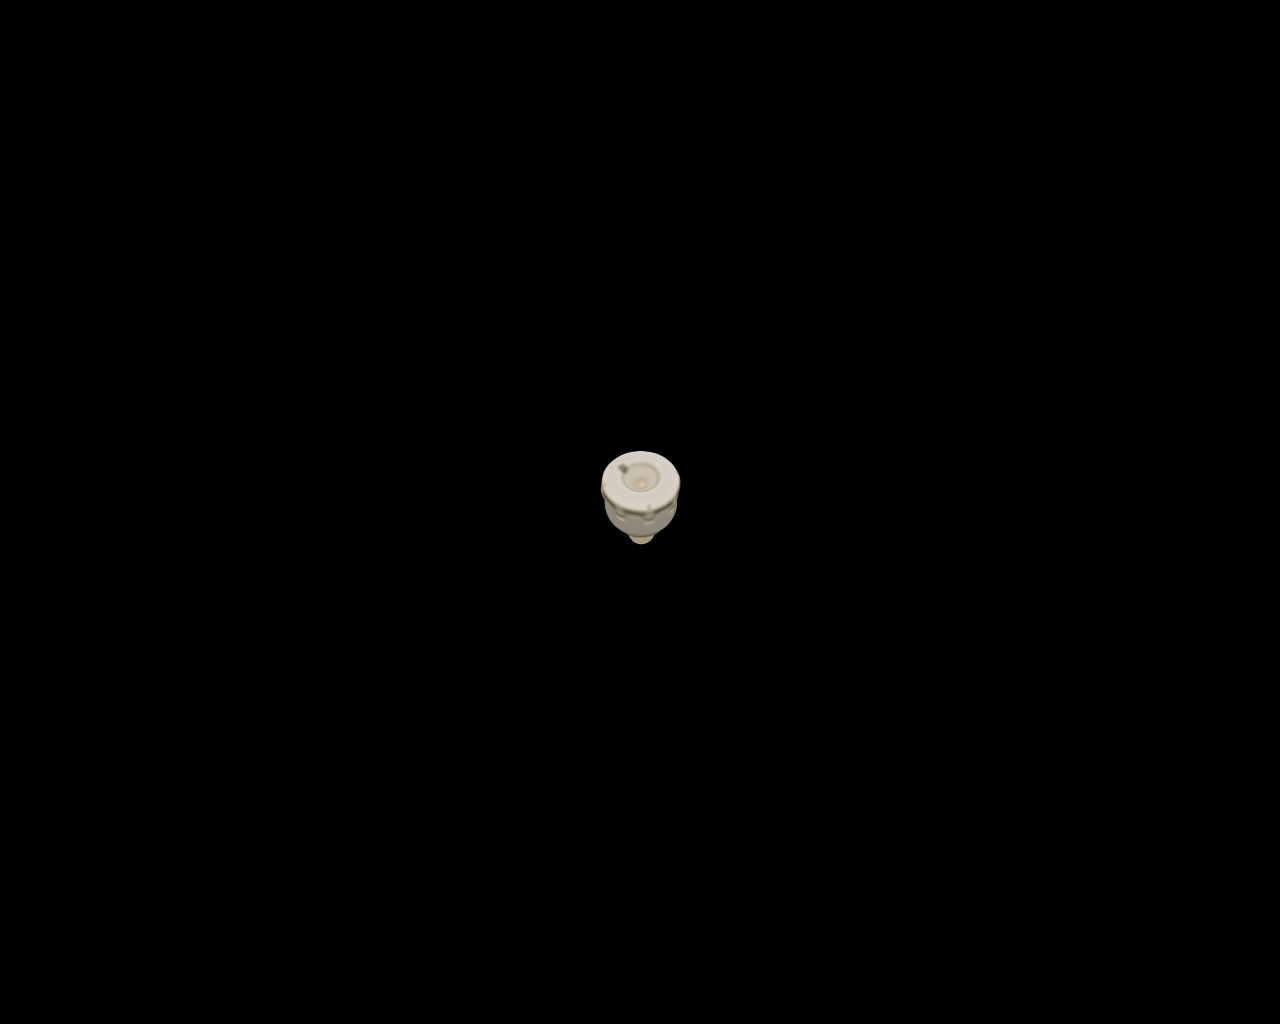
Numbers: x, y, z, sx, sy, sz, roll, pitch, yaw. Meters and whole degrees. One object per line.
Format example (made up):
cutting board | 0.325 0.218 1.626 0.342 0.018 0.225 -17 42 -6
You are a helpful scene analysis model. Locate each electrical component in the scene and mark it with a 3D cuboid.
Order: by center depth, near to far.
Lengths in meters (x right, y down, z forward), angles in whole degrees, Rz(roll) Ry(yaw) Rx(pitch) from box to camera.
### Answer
electrical component | 0.001 -0.003 0.650 0.048 0.048 0.062 0 -37 0
